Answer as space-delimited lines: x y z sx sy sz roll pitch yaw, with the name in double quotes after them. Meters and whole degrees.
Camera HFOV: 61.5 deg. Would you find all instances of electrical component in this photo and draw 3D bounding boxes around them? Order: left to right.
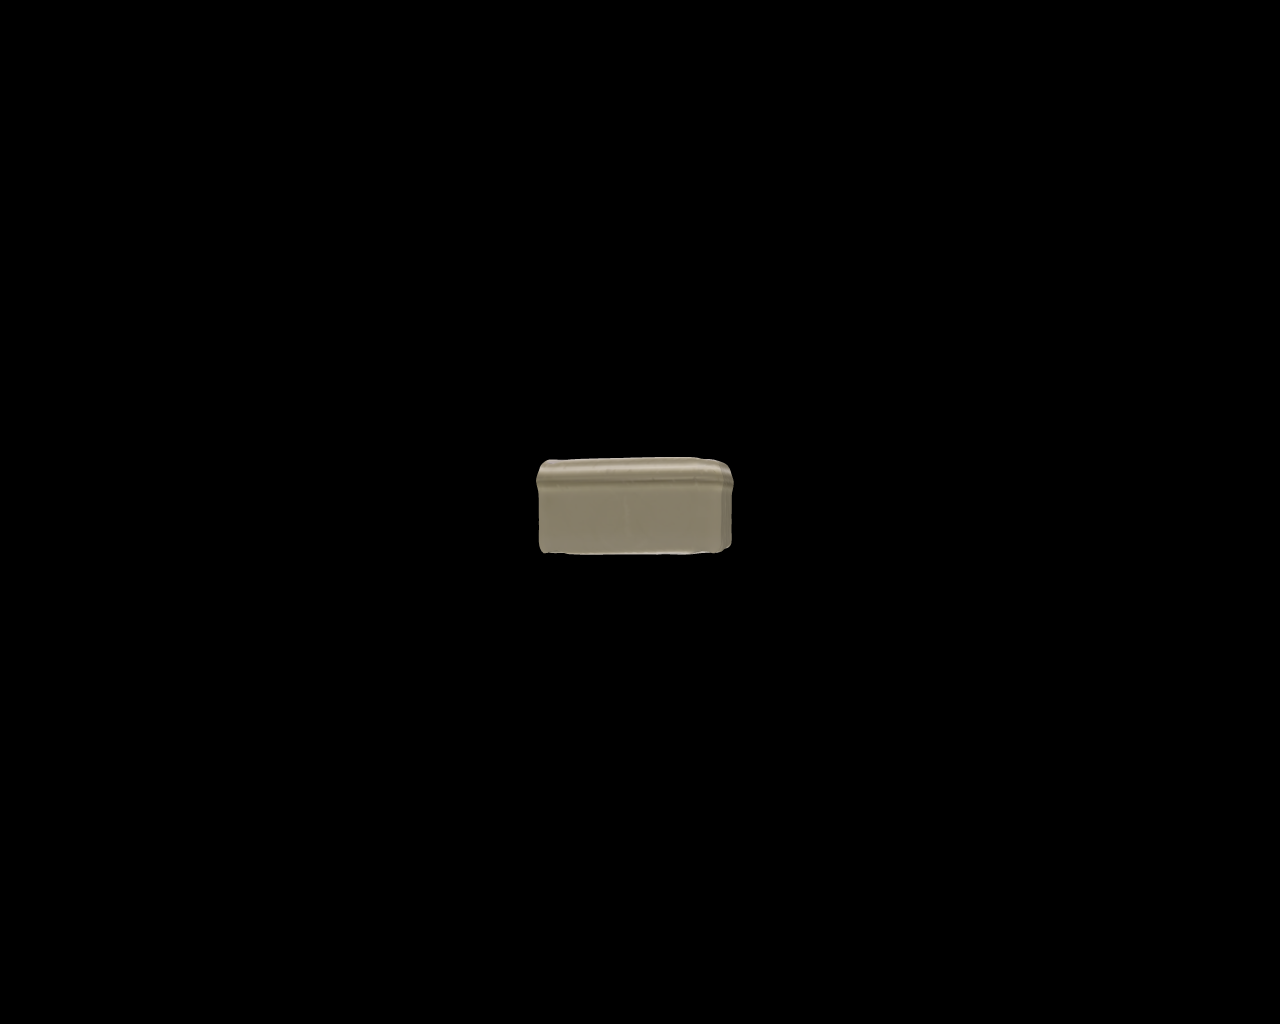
0.001 -0.003 0.650 0.109 0.056 0.109 0 0 9 "electrical component"
